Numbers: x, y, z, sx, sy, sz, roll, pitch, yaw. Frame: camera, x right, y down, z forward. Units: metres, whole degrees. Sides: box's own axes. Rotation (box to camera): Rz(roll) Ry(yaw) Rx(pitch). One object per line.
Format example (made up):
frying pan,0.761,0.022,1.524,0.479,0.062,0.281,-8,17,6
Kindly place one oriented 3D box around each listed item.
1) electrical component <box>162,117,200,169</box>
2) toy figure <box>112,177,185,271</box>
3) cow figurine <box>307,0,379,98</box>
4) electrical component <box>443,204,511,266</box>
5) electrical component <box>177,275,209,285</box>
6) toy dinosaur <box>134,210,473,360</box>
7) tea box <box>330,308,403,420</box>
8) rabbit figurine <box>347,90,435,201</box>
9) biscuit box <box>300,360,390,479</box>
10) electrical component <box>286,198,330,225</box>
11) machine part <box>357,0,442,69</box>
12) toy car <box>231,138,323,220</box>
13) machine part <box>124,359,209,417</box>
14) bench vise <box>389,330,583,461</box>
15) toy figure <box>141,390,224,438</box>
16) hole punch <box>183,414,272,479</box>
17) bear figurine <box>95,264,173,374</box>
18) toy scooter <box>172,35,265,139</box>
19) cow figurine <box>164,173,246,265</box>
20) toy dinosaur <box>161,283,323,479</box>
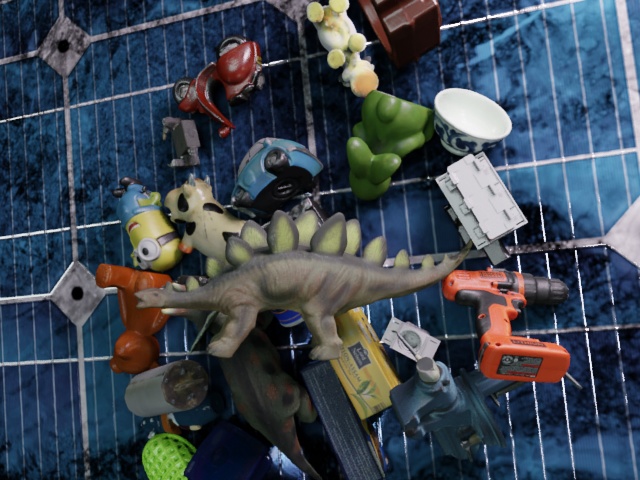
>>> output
electrical component,-0.251,-0.174,0.965,0.078,0.045,0.102,-14,87,59
toy figure,-0.307,-0.029,0.965,0.089,0.082,0.180,-17,68,-28
cow figurine,0.041,-0.311,0.884,0.068,0.098,0.167,-25,99,8
electrical component,0.249,-0.019,0.822,0.075,0.047,0.119,-34,79,12
electrical component,-0.215,0.072,0.941,0.094,0.063,0.021,2,87,17
toy dinosaur,-0.004,0.059,0.733,0.471,0.105,0.198,1,94,-18
tea box,0.060,0.180,0.841,0.068,0.098,0.169,-30,78,12
rabbit figurine,0.100,-0.134,0.832,0.121,0.159,0.170,21,108,7
biscuit box,0.040,0.282,0.859,0.063,0.059,0.202,-26,81,14
electrical component,-0.002,-0.003,0.849,0.058,0.134,0.115,-37,79,9
machine part,0.103,-0.378,0.804,0.087,0.201,0.201,-27,80,10
toy car,-0.082,-0.114,0.903,0.161,0.109,0.103,-39,55,22
machine part,-0.249,0.240,0.864,0.243,0.079,0.079,-28,78,47
bench vise,0.225,0.209,0.756,0.241,0.129,0.223,-27,114,3
toy figure,-0.242,0.307,0.940,0.154,0.064,0.057,-22,119,18
hole punch,-0.149,0.362,0.870,0.116,0.092,0.142,30,64,12
bear figurine,-0.328,0.148,0.939,0.120,0.132,0.195,13,85,17
toy scooter,-0.164,-0.259,0.941,0.184,0.075,0.135,-33,78,15
cow figurine,-0.191,-0.032,0.931,0.195,0.085,0.127,30,101,18
toy dinosaur,-0.102,0.209,0.837,0.131,0.192,0.405,-35,77,13
